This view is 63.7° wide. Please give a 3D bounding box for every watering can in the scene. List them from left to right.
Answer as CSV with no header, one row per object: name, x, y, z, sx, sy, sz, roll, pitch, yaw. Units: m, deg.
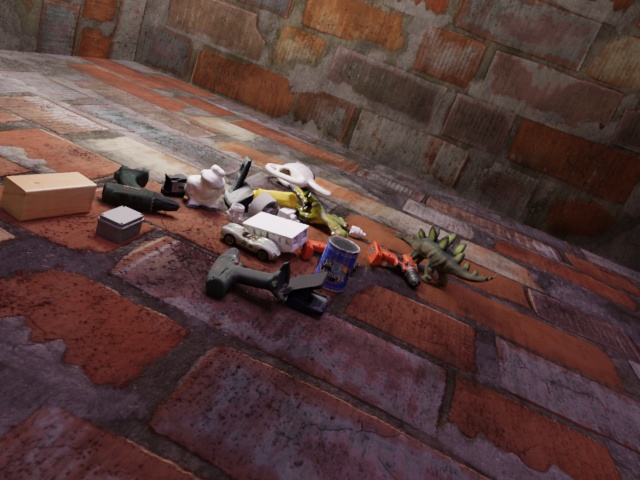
watering can,-0.082,-0.278,2.366,0.349,0.102,0.227,24,19,11

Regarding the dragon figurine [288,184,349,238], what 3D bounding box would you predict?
dragon figurine,0.006,-0.104,2.075,0.240,0.121,0.418,30,16,-27

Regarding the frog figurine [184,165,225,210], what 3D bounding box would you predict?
frog figurine,-0.392,-0.193,1.780,0.137,0.157,0.125,17,18,-11
